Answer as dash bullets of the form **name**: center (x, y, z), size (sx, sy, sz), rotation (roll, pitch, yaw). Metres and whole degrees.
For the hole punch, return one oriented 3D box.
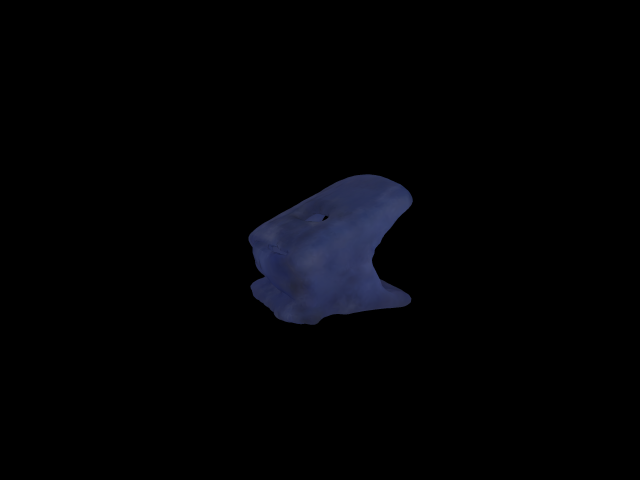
- **hole punch**: center (0.004, 0.001, 0.400), size (0.101, 0.091, 0.108), rotation (-5, 11, -24)
